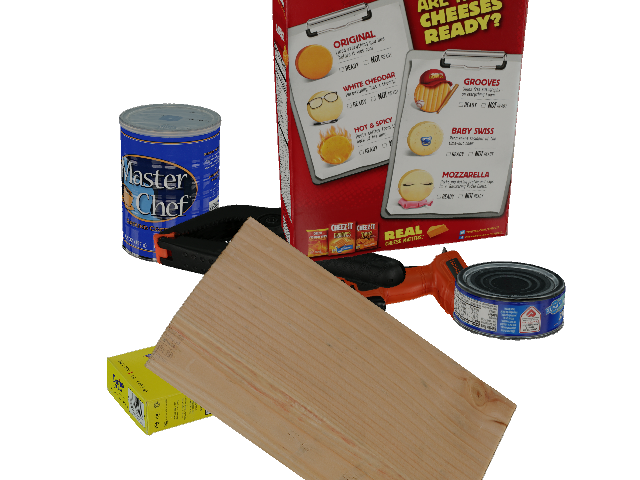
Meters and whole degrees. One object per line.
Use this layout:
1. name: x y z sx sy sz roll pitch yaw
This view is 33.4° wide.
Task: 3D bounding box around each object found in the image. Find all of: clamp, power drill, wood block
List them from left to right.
1. clamp: -0.037 -0.008 0.926 0.210 0.036 0.164 -2 31 1
2. wood block: 0.005 0.092 0.677 0.206 0.090 0.090 35 -34 -1
3. power drill: 0.076 0.067 1.157 0.187 0.057 0.184 -5 28 -9

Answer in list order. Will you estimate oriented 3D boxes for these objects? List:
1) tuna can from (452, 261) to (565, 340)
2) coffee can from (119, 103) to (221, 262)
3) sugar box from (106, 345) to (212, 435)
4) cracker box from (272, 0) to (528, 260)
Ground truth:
1. tuna can: 0.146 0.045 0.828 0.086 0.034 0.086 0 19 0
2. coffee can: -0.155 -0.061 1.102 0.103 0.140 0.103 2 22 -1
3. sugar box: -0.114 0.133 1.067 0.175 0.048 0.093 -15 32 -31
4. cracker box: 0.052 -0.099 0.745 0.164 0.214 0.072 -7 31 -10
